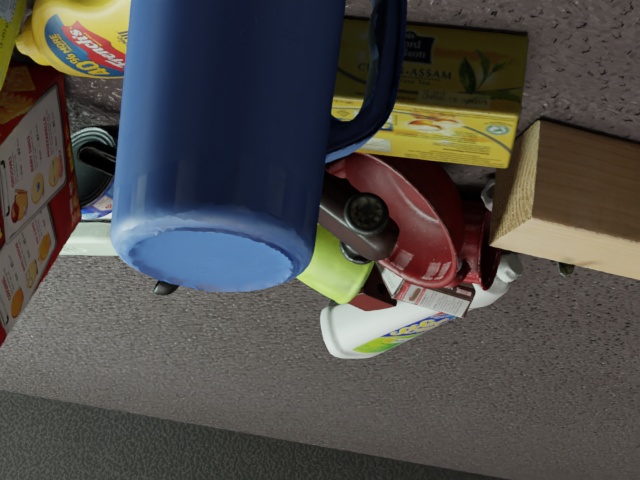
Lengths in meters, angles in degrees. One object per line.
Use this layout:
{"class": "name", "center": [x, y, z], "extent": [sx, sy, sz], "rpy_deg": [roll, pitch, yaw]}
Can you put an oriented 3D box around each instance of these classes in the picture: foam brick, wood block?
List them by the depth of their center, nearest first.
{"class": "wood block", "center": [0.260, -0.025, 0.914], "extent": [0.206, 0.090, 0.091], "rpy_deg": [12, 162, -10]}
{"class": "foam brick", "center": [0.058, 0.036, 1.216], "extent": [0.052, 0.078, 0.051], "rpy_deg": [24, 159, -37]}

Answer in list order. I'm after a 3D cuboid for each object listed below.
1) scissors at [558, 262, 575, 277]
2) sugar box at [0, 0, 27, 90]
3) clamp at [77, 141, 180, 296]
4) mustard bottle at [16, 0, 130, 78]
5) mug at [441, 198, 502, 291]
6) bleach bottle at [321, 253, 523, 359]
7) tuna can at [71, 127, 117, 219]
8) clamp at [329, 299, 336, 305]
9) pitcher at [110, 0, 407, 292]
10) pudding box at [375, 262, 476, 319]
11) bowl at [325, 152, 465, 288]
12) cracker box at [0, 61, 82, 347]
{"class": "scissors", "center": [0.218, 0.008, 1.021], "extent": [0.096, 0.016, 0.201], "rpy_deg": [16, -167, 25]}
{"class": "sugar box", "center": [-0.300, -0.147, 0.825], "extent": [0.177, 0.093, 0.048], "rpy_deg": [-7, 155, 39]}
{"class": "clamp", "center": [-0.113, -0.027, 1.014], "extent": [0.209, 0.164, 0.036], "rpy_deg": [-5, 151, -43]}
{"class": "mustard bottle", "center": [-0.150, -0.157, 0.774], "extent": [0.192, 0.058, 0.096], "rpy_deg": [-3, 155, 34]}
{"class": "mug", "center": [0.127, 0.006, 1.045], "extent": [0.082, 0.117, 0.093], "rpy_deg": [7, 132, 22]}
{"class": "bleach bottle", "center": [0.123, 0.071, 1.250], "extent": [0.251, 0.068, 0.102], "rpy_deg": [-28, 157, 38]}
{"class": "tuna can", "center": [-0.223, -0.065, 1.042], "extent": [0.086, 0.086, 0.033], "rpy_deg": [-1, 161, 29]}
{"class": "clamp", "center": [0.067, 0.068, 1.365], "extent": [0.120, 0.039, 0.171], "rpy_deg": [-3, 155, 4]}
{"class": "pitcher", "center": [-0.040, -0.097, 0.607], "extent": [0.149, 0.243, 0.145], "rpy_deg": [-5, 156, 20]}
{"class": "pudding box", "center": [0.108, 0.032, 1.146], "extent": [0.090, 0.039, 0.113], "rpy_deg": [16, -158, -20]}
{"class": "bowl", "center": [0.077, -0.034, 0.966], "extent": [0.162, 0.055, 0.162], "rpy_deg": [39, 156, 21]}
{"class": "cracker box", "center": [-0.274, -0.029, 0.890], "extent": [0.072, 0.213, 0.164], "rpy_deg": [8, 127, 8]}
